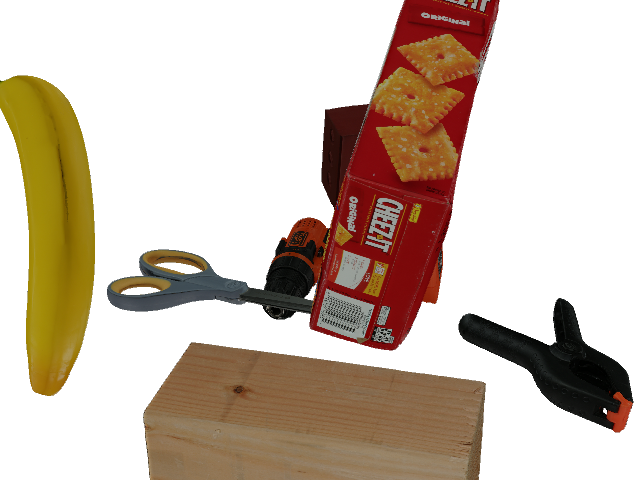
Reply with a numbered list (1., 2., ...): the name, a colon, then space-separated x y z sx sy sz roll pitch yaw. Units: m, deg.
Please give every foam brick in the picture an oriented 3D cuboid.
1. foam brick: 0.033 -0.074 0.949 0.051 0.078 0.053 -5 35 -12

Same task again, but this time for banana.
1. banana: -0.152 -0.016 0.598 0.037 0.198 0.070 0 -22 -36

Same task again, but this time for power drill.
1. power drill: 0.037 0.031 1.173 0.188 0.057 0.184 2 30 12

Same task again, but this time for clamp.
1. clamp: 0.215 0.101 0.927 0.120 0.039 0.172 -18 39 -29

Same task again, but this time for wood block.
1. wood block: -0.001 0.138 0.705 0.206 0.090 0.090 7 29 14

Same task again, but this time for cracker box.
1. cracker box: 0.061 -0.056 0.738 0.072 0.213 0.164 17 -40 3

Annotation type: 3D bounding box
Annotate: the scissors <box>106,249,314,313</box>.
1. scissors: -0.085 0.044 0.813 0.096 0.016 0.202 -26 31 -37
